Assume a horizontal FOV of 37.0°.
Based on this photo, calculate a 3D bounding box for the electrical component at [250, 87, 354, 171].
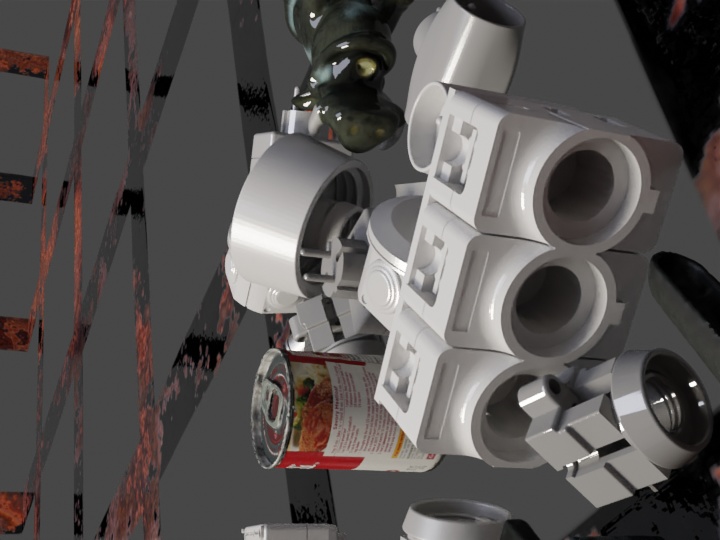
[{"bbox_3d":[-0.042,-0.098,0.809,0.047,0.066,0.076,-168,84,-67],"label":"electrical component"}]

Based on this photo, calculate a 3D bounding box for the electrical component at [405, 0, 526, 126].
[{"bbox_3d":[0.054,-0.123,0.615,0.079,0.043,0.077,-111,35,-48],"label":"electrical component"}]

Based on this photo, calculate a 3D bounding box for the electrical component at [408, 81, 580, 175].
[{"bbox_3d":[0.066,-0.046,0.520,0.044,0.077,0.079,159,115,-65],"label":"electrical component"}]

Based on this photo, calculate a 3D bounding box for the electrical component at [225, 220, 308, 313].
[{"bbox_3d":[-0.063,-0.008,0.821,0.080,0.080,0.051,-110,28,-47],"label":"electrical component"}]

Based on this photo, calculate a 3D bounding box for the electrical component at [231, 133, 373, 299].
[{"bbox_3d":[-0.031,-0.032,0.725,0.060,0.108,0.108,21,109,23],"label":"electrical component"}]

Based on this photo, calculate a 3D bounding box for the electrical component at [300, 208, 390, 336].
[{"bbox_3d":[0.000,0.000,0.668,0.047,0.077,0.065,122,146,-47],"label":"electrical component"}]

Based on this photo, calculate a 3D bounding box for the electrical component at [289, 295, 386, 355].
[{"bbox_3d":[-0.010,0.045,0.708,0.048,0.066,0.055,54,-165,-58],"label":"electrical component"}]

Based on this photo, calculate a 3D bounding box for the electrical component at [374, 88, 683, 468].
[{"bbox_3d":[0.073,0.005,0.474,0.061,0.089,0.150,-134,54,-62],"label":"electrical component"}]

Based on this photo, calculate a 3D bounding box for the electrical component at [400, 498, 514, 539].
[{"bbox_3d":[0.049,0.148,0.538,0.078,0.058,0.057,-175,88,-68],"label":"electrical component"}]

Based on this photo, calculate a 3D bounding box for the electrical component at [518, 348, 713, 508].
[{"bbox_3d":[0.105,0.060,0.428,0.055,0.066,0.048,-35,17,44],"label":"electrical component"}]

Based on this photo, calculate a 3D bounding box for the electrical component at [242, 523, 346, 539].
[{"bbox_3d":[-0.049,0.212,0.760,0.096,0.061,0.061,137,135,-68],"label":"electrical component"}]

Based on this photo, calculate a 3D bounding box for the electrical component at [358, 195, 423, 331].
[{"bbox_3d":[0.040,-0.001,0.571,0.080,0.080,0.051,-114,32,-50],"label":"electrical component"}]
